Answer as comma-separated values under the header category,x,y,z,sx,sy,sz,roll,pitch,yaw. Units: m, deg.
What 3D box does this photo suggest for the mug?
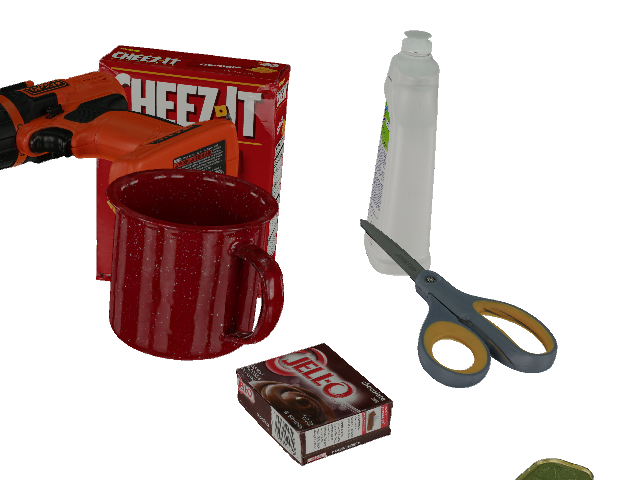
category,x,y,z,sx,sy,sz,roll,pitch,yaw
mug,-0.065,0.017,0.583,0.117,0.081,0.093,24,26,34

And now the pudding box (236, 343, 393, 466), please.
category,x,y,z,sx,sy,sz,roll,pitch,yaw
pudding box,-0.007,0.135,0.896,0.089,0.039,0.114,-15,31,-27

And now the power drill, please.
category,x,y,z,sx,sy,sz,roll,pitch,yaw
power drill,-0.164,-0.063,0.723,0.188,0.057,0.184,22,34,33

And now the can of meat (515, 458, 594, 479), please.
category,x,y,z,sx,sy,sz,roll,pitch,yaw
can of meat,0.193,0.251,0.920,0.058,0.084,0.101,11,26,41

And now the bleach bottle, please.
category,x,y,z,sx,sy,sz,roll,pitch,yaw
bleach bottle,0.092,-0.095,1.138,0.068,0.251,0.102,0,26,-9

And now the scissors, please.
category,x,y,z,sx,sy,sz,roll,pitch,yaw
scissors,0.067,0.042,0.726,0.096,0.016,0.202,-27,41,-35

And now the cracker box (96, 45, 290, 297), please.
category,x,y,z,sx,sy,sz,roll,pitch,yaw
cracker box,-0.120,-0.060,0.984,0.164,0.214,0.072,7,22,4
